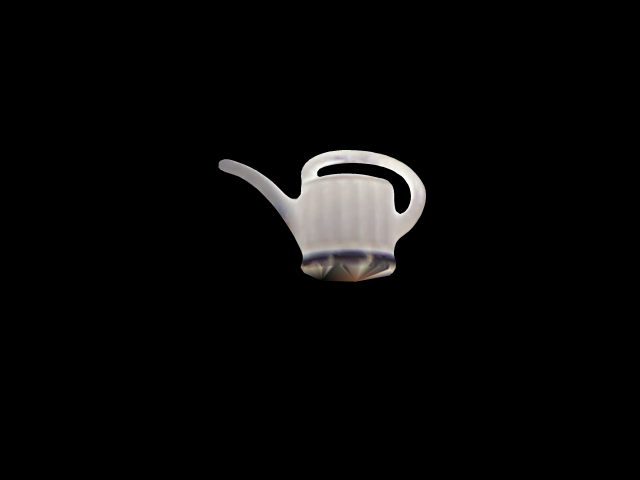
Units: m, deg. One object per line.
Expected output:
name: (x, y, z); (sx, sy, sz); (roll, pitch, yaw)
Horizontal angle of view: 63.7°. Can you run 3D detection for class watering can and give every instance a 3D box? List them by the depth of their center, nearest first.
watering can: (0.003, -0.043, 0.850); (0.348, 0.227, 0.102); (0, -17, 0)
